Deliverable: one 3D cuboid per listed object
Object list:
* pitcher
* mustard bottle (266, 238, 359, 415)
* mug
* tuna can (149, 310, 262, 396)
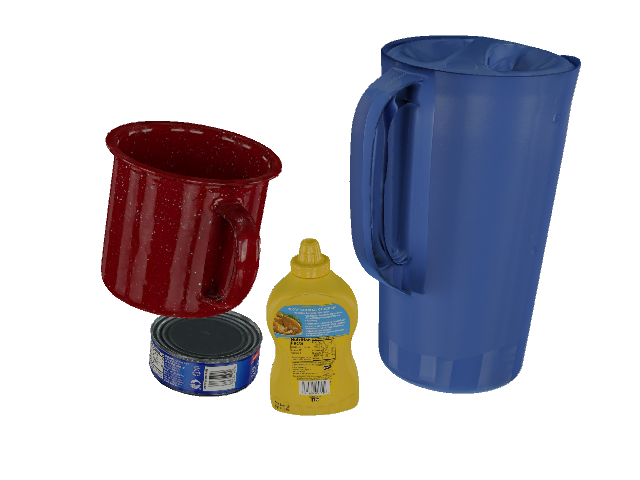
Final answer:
[{"bbox_3d":[0.093,-0.017,0.750,0.149,0.243,0.145,4,21,2],"label":"pitcher"},{"bbox_3d":[-0.009,0.089,1.122,0.096,0.192,0.058,-1,23,1],"label":"mustard bottle"},{"bbox_3d":[-0.066,-0.006,0.564,0.093,0.081,0.117,-6,27,-37],"label":"mug"},{"bbox_3d":[-0.089,0.085,0.824,0.086,0.034,0.086,6,23,-3],"label":"tuna can"}]
